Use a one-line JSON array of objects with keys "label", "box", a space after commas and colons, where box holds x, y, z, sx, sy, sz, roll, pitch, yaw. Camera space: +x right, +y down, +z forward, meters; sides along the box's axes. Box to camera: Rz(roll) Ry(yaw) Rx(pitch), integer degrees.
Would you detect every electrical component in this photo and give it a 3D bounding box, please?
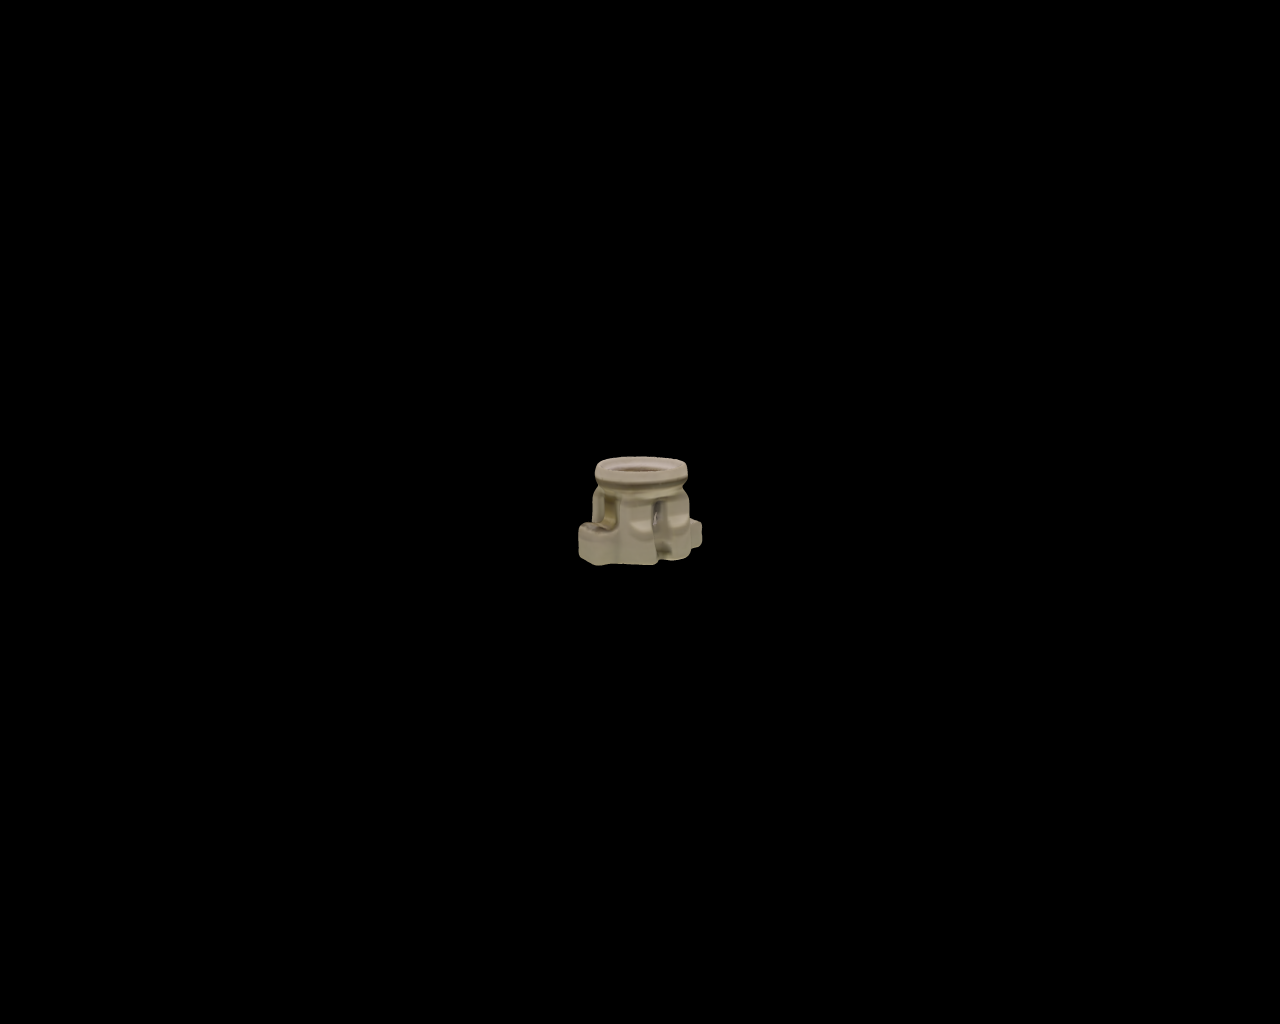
[{"label": "electrical component", "box": [0.001, -0.003, 0.650, 0.078, 0.057, 0.058, -8, 15, -30]}]
